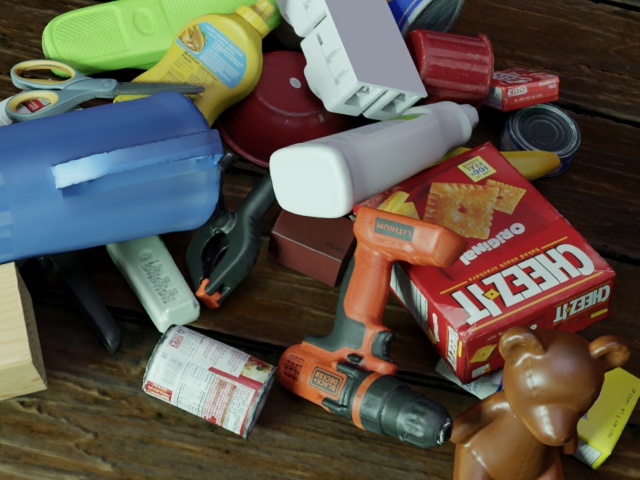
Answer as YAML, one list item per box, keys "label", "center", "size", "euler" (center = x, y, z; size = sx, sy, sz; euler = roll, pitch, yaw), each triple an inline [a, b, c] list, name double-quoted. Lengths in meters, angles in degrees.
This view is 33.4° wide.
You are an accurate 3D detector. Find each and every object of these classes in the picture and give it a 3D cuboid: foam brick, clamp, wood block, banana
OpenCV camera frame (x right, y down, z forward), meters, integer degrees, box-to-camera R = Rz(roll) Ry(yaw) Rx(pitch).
- label: "foam brick"
  center: [-0.007, 0.001, 1.054]
  size: [0.078, 0.051, 0.053]
  euler: [24, 57, 6]
- label: "clamp"
  center: [-0.078, -0.016, 1.033]
  size: [0.120, 0.039, 0.171]
  euler: [-18, 52, 32]
- label: "wood block"
  center: [-0.340, 0.095, 0.876]
  size: [0.206, 0.090, 0.091]
  euler: [-13, 69, -10]
- label: "banana"
  center: [0.156, -0.094, 1.149]
  size: [0.198, 0.037, 0.069]
  euler: [21, 78, 9]
- label: "clamp"
  center: [-0.249, 0.019, 1.001]
  size: [0.164, 0.036, 0.210]
  euler: [9, 54, -1]

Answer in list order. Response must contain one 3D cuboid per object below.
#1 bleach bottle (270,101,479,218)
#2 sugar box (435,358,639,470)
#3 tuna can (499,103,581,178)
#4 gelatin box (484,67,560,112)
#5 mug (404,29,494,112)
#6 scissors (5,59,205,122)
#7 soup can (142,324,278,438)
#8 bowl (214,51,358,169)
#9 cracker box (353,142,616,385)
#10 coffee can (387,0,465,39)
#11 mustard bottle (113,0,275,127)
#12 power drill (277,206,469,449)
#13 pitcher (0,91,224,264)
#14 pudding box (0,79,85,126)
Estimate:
- label: "bleach bottle"
  center: [0.074, -0.091, 1.049]
  size: [0.250, 0.068, 0.103]
  euler: [-24, 20, -38]
- label: "sugar box"
  center: [0.208, 0.129, 1.013]
  size: [0.176, 0.048, 0.093]
  euler: [32, 56, 10]
- label: "tuna can"
  center: [0.246, -0.113, 1.194]
  size: [0.086, 0.034, 0.086]
  euler: [5, 55, -8]
- label: "gelatin box"
  center: [0.214, -0.171, 1.201]
  size: [0.073, 0.030, 0.089]
  euler: [-13, 20, -19]
- label: "mug"
  center: [0.131, -0.191, 1.189]
  size: [0.081, 0.093, 0.117]
  euler: [5, 14, -19]
- label: "scissors"
  center: [-0.224, -0.139, 1.057]
  size: [0.202, 0.016, 0.096]
  euler: [13, 52, 16]
- label: "soup can"
  center: [-0.097, 0.124, 0.942]
  size: [0.102, 0.069, 0.068]
  euler: [23, 55, 5]
- label: "bowl"
  center: [-0.033, -0.152, 1.152]
  size: [0.162, 0.055, 0.162]
  euler: [6, 55, -8]
- label: "cracker box"
  center: [0.151, 0.014, 1.021]
  size: [0.164, 0.072, 0.214]
  euler: [-23, 47, -14]
- label: "coffee can"
  center: [0.084, -0.295, 1.243]
  size: [0.102, 0.103, 0.140]
  euler: [-33, 68, -29]
- label: "mustard bottle"
  center: [-0.117, -0.176, 1.102]
  size: [0.096, 0.058, 0.191]
  euler: [41, 85, 9]
- label: "power drill"
  center: [0.061, 0.073, 0.932]
  size: [0.185, 0.057, 0.187]
  euler: [18, 83, 38]
- label: "pitcher"
  center: [-0.210, -0.054, 0.930]
  size: [0.242, 0.149, 0.145]
  euler: [-16, 49, -41]
- label: "pudding box"
  center: [-0.290, -0.107, 1.073]
  size: [0.113, 0.039, 0.090]
  euler: [-34, 60, -27]
